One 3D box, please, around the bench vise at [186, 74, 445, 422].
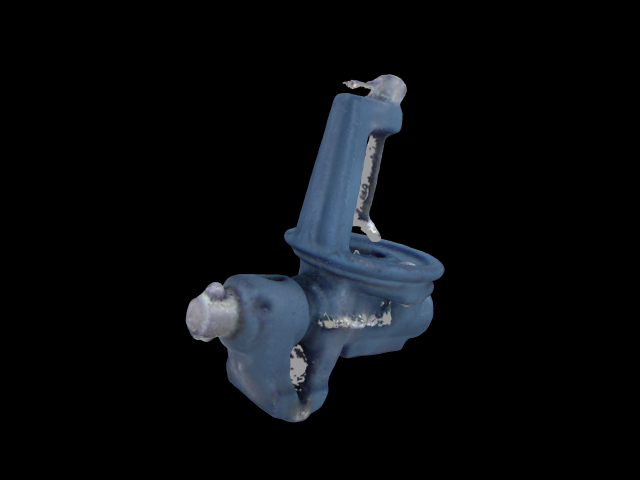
[{"bbox_3d":[0.014,0.004,0.394,0.121,0.220,0.208,12,24,29],"label":"bench vise"}]
